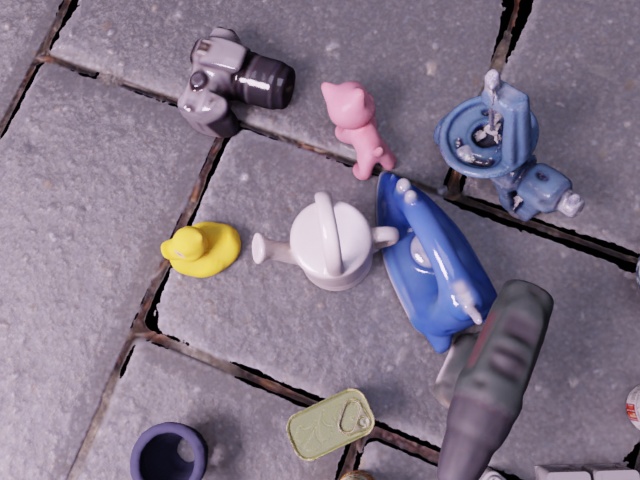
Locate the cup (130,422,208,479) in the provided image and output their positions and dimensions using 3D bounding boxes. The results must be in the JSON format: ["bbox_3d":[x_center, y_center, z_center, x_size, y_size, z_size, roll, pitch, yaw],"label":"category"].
[{"bbox_3d":[-0.167,0.280,0.708,0.091,0.095,0.117,-34,77,-2],"label":"cup"}]

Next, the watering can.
[{"bbox_3d":[0.007,0.005,0.701,0.173,0.194,0.101,-29,77,-1],"label":"watering can"}]

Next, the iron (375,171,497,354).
[{"bbox_3d":[0.134,0.005,0.716,0.118,0.141,0.258,-26,77,-1],"label":"iron"}]

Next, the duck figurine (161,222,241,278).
[{"bbox_3d":[-0.163,0.007,0.771,0.104,0.086,0.077,-15,77,2],"label":"duck figurine"}]

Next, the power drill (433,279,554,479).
[{"bbox_3d":[0.183,0.160,0.644,0.075,0.208,0.230,25,81,10],"label":"power drill"}]

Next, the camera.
[{"bbox_3d":[-0.113,-0.220,0.808,0.136,0.101,0.143,17,80,9],"label":"camera"}]

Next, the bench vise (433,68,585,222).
[{"bbox_3d":[0.241,-0.120,0.693,0.207,0.220,0.121,24,81,10],"label":"bench vise"}]

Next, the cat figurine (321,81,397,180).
[{"bbox_3d":[0.053,-0.157,0.770,0.067,0.118,0.127,-28,77,-1],"label":"cat figurine"}]
